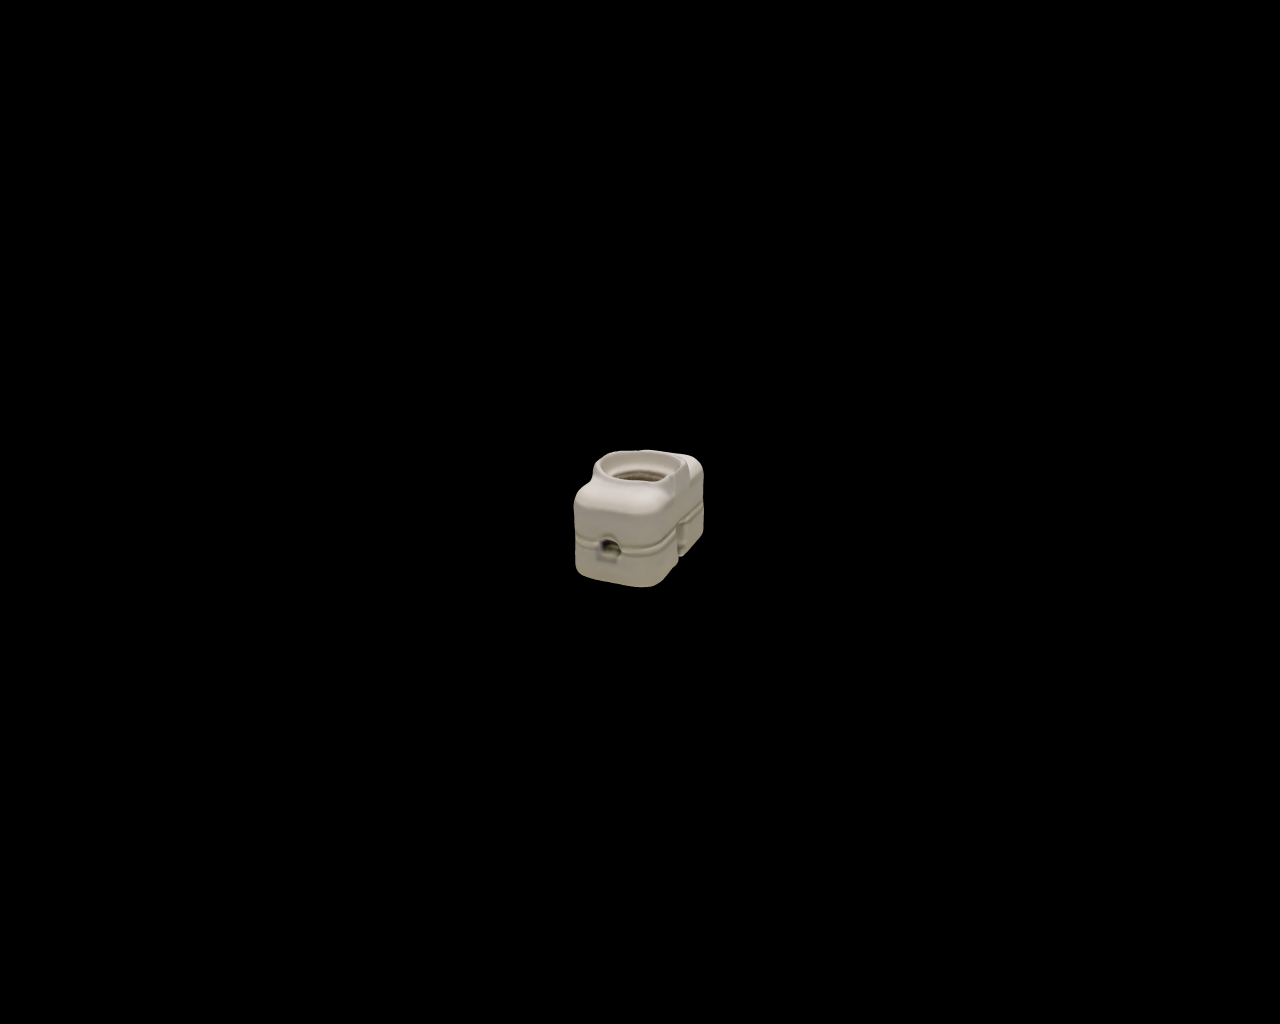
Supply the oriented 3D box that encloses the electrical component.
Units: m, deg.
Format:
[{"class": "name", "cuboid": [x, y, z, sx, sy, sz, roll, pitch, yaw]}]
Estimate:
[{"class": "electrical component", "cuboid": [0.001, -0.003, 0.650, 0.054, 0.059, 0.095, 10, 24, 22]}]
